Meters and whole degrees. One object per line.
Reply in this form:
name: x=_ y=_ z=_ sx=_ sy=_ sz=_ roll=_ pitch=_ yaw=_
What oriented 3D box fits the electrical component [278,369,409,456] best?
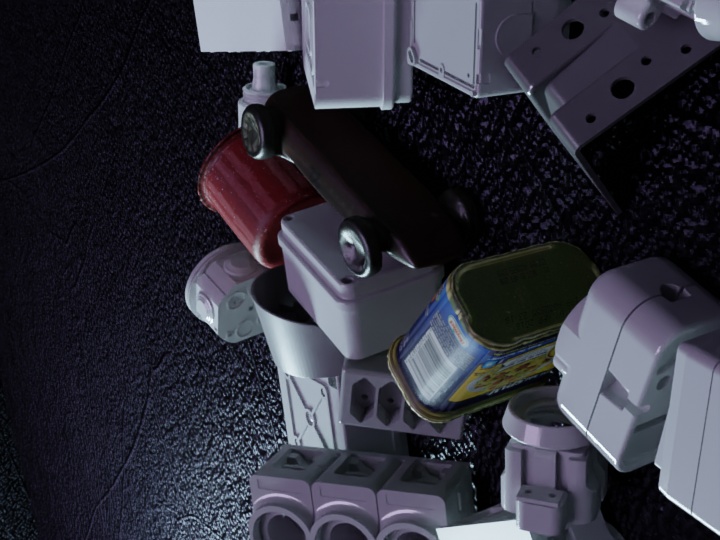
electrical component: x=-0.015 y=0.109 z=0.846 sx=0.109 sy=0.056 sz=0.108 roll=18 pitch=119 yaw=58

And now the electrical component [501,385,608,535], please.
electrical component: x=0.108 y=0.101 z=0.596 sx=0.058 sy=0.078 sz=0.057 roll=6 pitch=112 yaw=23

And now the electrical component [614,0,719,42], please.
electrical component: x=0.144 y=-0.124 z=0.445 sx=0.055 sy=0.048 sz=0.066 roll=43 pitch=112 yaw=40

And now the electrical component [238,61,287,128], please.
electrical component: x=-0.075 y=-0.133 z=0.852 sx=0.043 sy=0.043 sz=0.062 roll=35 pitch=131 yaw=51

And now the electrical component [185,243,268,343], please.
electrical component: x=-0.110 y=0.020 z=0.953 sx=0.051 sy=0.080 sz=0.080 roll=42 pitch=138 yaw=38

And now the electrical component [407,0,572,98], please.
electrical component: x=0.067 y=-0.136 z=0.577 sx=0.096 sy=0.061 sz=0.061 roll=-135 pitch=40 yaw=-57

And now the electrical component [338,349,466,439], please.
electrical component: x=0.033 y=0.068 z=0.731 sx=0.075 sy=0.083 sz=0.047 roll=-77 pitch=-7 yaw=-57

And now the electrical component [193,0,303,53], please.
electrical component: x=-0.065 y=-0.206 z=0.777 sx=0.150 sy=0.062 sz=0.089 roll=18 pitch=119 yaw=58

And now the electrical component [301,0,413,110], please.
electrical component: x=-0.004 y=-0.149 z=0.657 sx=0.113 sy=0.057 sz=0.078 roll=-105 pitch=14 yaw=-63

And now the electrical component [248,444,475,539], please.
electrical component: x=0.002 y=0.183 z=0.766 sx=0.150 sy=0.062 sz=0.089 roll=1 pitch=108 yaw=25

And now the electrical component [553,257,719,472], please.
electrical component: x=0.138 y=0.044 z=0.536 sx=0.059 sy=0.054 sz=0.095 roll=48 pitch=142 yaw=41

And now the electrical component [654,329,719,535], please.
electrical component: x=0.173 y=0.062 z=0.471 sx=0.061 sy=0.062 sz=0.096 roll=35 pitch=133 yaw=51

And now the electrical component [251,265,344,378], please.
electrical component: x=-0.025 y=0.034 z=0.784 sx=0.099 sy=0.099 sz=0.064 roll=28 pitch=133 yaw=54

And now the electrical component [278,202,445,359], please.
electrical component: x=0.000 y=0.000 z=0.730 sx=0.113 sy=0.078 sz=0.057 roll=45 pitch=148 yaw=51

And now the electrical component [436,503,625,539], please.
electrical component: x=0.125 y=0.232 z=0.643 sx=0.105 sy=0.060 sz=0.186 roll=-33 pitch=74 yaw=61
